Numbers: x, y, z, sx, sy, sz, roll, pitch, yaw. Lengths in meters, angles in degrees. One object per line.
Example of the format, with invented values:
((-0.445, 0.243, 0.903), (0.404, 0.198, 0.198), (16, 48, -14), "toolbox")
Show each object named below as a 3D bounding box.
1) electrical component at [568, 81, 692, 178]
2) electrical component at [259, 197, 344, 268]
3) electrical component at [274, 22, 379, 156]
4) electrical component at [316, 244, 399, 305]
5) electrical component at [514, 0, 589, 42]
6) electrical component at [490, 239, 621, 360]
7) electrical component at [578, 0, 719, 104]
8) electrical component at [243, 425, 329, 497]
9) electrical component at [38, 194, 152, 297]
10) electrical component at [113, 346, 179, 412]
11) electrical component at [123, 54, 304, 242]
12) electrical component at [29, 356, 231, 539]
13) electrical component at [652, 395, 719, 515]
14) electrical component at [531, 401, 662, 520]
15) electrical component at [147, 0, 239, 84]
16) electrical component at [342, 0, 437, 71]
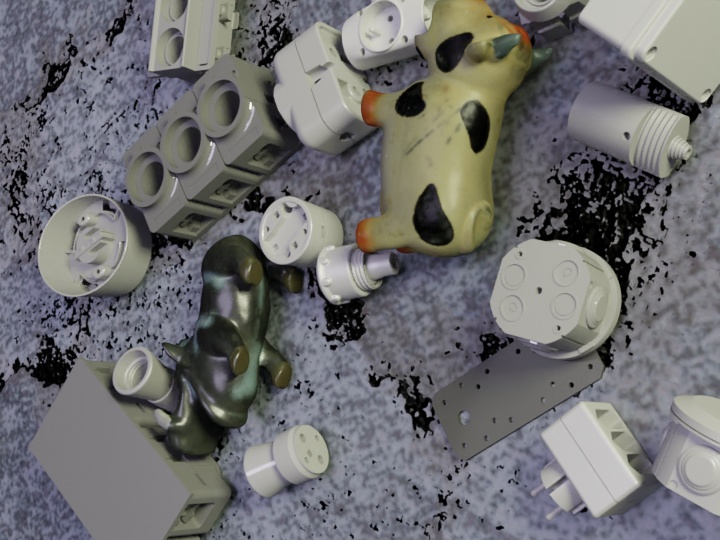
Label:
((0.186, -0.093, 0.723), (0.081, 0.043, 0.043), (31, 101, 35), "electrical component")
((-0.047, -0.029, 0.881), (0.055, 0.047, 0.055), (-6, 79, 35), "electrical component")
((-0.030, -0.145, 0.883), (0.059, 0.054, 0.095), (-31, 66, 28), "electrical component")
((0.000, 0.000, 0.845), (0.062, 0.048, 0.048), (-11, 76, 28), "electrical component")
((0.139, -0.195, 0.765), (0.066, 0.055, 0.048), (-19, 72, 33), "electrical component")
((0.133, 0.019, 0.736), (0.080, 0.051, 0.080), (-10, 72, 33), "electrical component")
((0.209, -0.173, 0.678), (0.056, 0.109, 0.108), (46, 110, 35), "electrical component")
((-0.059, 0.153, 0.864), (0.055, 0.045, 0.045), (-29, 67, 29), "electrical component")
((-0.248, -0.021, 1.016), (0.099, 0.064, 0.099), (-6, 79, 35), "electrical component")
((-0.180, 0.099, 0.947), (0.044, 0.065, 0.044), (-16, 57, 26), "electrical component")
((-0.135, -0.106, 0.948), (0.150, 0.062, 0.089), (-38, 63, 26), "electrical component")
((-0.205, 0.176, 0.957), (0.186, 0.060, 0.105), (42, 107, 33), "electrical component")
((0.220, 0.111, 0.645), (0.080, 0.080, 0.051), (28, 105, 36), "electrical component")
((0.147, 0.136, 0.714), (0.077, 0.047, 0.065), (-44, 60, 23), "electrical component")
((-0.148, -0.233, 0.977), (0.079, 0.063, 0.121), (1, 83, 36), "electrical component")
((0.027, -0.206, 0.854), (0.077, 0.044, 0.079), (-9, 80, 35), "electrical component")
